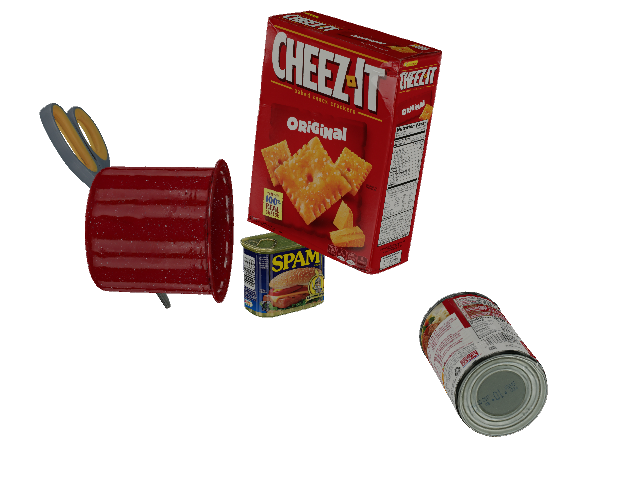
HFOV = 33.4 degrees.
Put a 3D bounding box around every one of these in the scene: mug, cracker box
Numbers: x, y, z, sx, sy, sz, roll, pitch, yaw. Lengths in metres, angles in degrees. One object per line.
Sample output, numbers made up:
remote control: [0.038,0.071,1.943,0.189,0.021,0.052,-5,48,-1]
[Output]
mug: [-0.102,-0.007,0.704,0.081,0.093,0.117,1,-1,4]
cracker box: [0.016,-0.094,1.021,0.164,0.214,0.071,25,30,34]

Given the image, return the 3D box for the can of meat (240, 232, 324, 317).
can of meat: [-0.042,0.037,1.245,0.101,0.084,0.058,-11,20,-35]

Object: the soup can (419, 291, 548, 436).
soup can: [0.117,0.088,0.776,0.068,0.068,0.102,0,21,-10]

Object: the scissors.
scissors: [-0.183,-0.039,0.949,0.016,0.201,0.096,-26,23,12]
